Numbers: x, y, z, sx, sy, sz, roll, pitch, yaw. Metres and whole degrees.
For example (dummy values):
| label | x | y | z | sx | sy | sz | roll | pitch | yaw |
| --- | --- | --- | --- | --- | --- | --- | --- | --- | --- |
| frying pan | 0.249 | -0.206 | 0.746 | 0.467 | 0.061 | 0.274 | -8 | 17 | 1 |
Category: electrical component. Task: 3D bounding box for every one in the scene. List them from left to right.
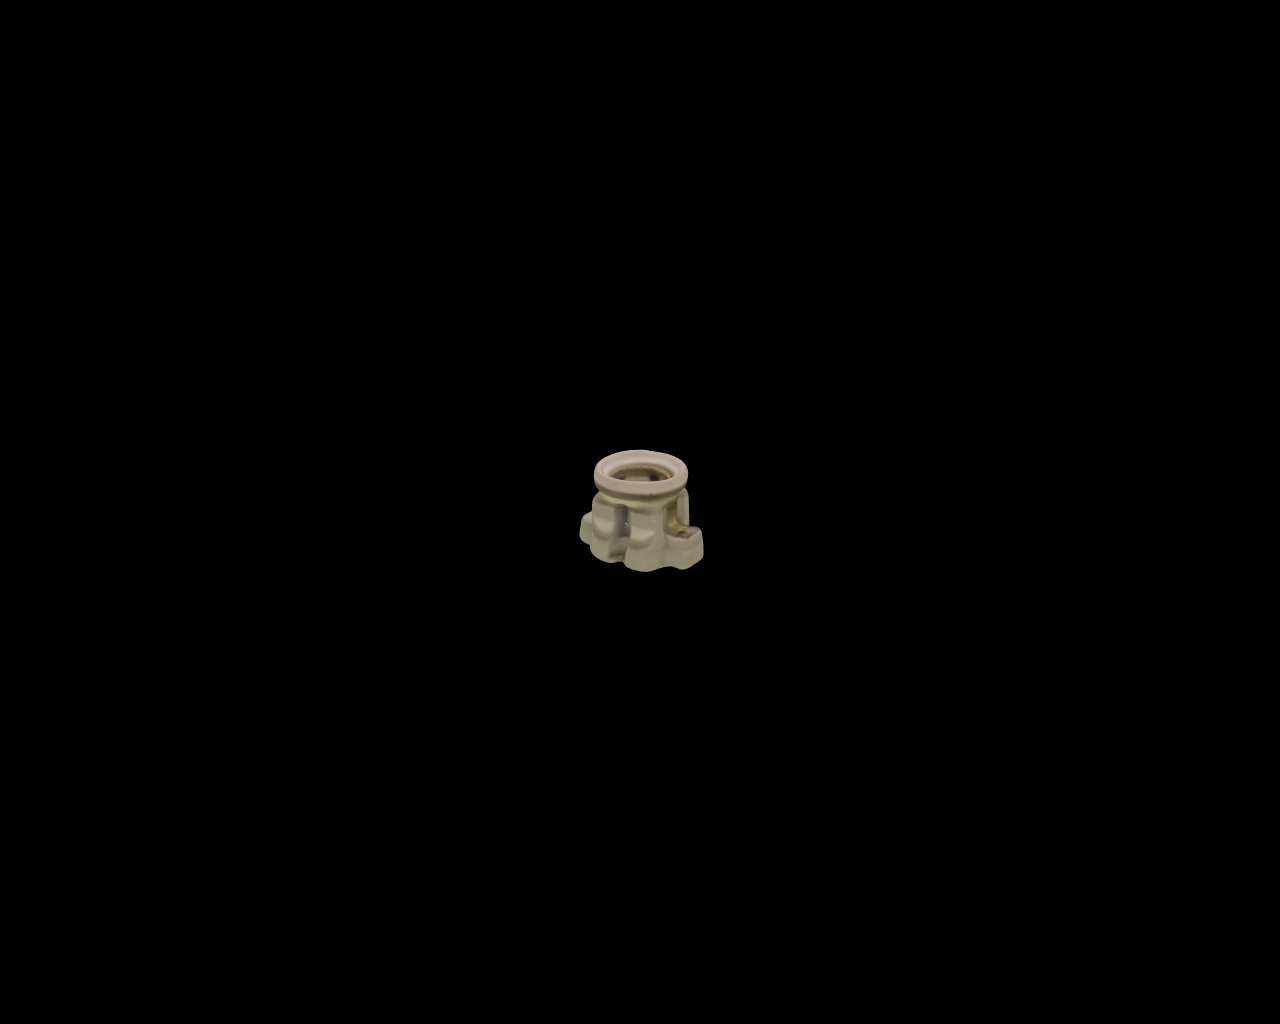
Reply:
| label | x | y | z | sx | sy | sz | roll | pitch | yaw |
| --- | --- | --- | --- | --- | --- | --- | --- | --- | --- |
| electrical component | 0.001 | -0.003 | 0.650 | 0.078 | 0.056 | 0.058 | 14 | 27 | 29 |
